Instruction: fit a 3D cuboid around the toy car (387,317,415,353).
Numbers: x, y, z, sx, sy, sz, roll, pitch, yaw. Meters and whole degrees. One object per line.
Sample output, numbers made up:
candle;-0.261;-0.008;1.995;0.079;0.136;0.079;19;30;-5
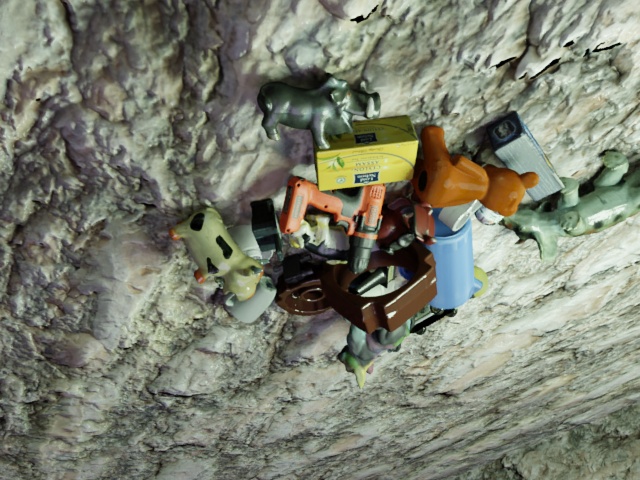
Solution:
toy car;0.181;0.213;1.405;0.103;0.109;0.161;18;131;-5

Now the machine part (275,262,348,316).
machine part;-0.019;0.117;1.266;0.179;0.056;0.179;-6;145;-4

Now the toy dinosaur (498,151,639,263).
toy dinosaur;0.569;-0.073;1.090;0.405;0.131;0.192;-21;155;9

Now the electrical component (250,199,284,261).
electrical component;-0.099;-0.011;1.021;0.048;0.119;0.074;-12;146;3

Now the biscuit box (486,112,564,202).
biscuit box;0.378;-0.148;0.985;0.063;0.059;0.202;-29;140;27

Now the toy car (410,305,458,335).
toy car;0.292;0.204;1.452;0.073;0.056;0.202;14;140;-38

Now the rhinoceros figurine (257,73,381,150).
rhinoceros figurine;-0.002;-0.205;0.826;0.190;0.073;0.112;1;132;-11

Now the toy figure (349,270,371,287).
toy figure;0.063;0.062;1.207;0.058;0.064;0.154;10;156;42

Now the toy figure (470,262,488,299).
toy figure;0.317;0.115;1.305;0.180;0.089;0.082;-22;160;13

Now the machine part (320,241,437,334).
machine part;0.119;0.081;1.087;0.201;0.202;0.087;-35;129;-21

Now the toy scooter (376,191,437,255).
toy scooter;0.169;-0.028;1.042;0.075;0.135;0.184;22;135;-38

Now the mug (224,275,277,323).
mug;-0.159;0.125;1.234;0.109;0.081;0.107;23;124;-41

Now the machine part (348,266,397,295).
machine part;0.120;0.094;1.203;0.139;0.039;0.084;-33;147;-22

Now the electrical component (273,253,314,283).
electrical component;-0.059;0.064;1.179;0.094;0.063;0.021;-17;143;13

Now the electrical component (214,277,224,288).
electrical component;-0.186;0.075;1.182;0.102;0.045;0.078;-21;141;16

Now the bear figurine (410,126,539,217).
bear figurine;0.267;-0.114;0.946;0.196;0.132;0.120;0;143;-12

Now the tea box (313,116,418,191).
tea box;0.074;-0.147;0.916;0.170;0.068;0.098;-9;143;-2

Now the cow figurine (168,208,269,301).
cow figurine;-0.184;0.029;1.026;0.127;0.085;0.194;-28;98;15

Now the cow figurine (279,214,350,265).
cow figurine;-0.004;-0.004;1.058;0.167;0.098;0.068;7;-177;-19

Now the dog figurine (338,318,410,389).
dog figurine;0.133;0.268;1.342;0.192;0.108;0.219;7;116;25
